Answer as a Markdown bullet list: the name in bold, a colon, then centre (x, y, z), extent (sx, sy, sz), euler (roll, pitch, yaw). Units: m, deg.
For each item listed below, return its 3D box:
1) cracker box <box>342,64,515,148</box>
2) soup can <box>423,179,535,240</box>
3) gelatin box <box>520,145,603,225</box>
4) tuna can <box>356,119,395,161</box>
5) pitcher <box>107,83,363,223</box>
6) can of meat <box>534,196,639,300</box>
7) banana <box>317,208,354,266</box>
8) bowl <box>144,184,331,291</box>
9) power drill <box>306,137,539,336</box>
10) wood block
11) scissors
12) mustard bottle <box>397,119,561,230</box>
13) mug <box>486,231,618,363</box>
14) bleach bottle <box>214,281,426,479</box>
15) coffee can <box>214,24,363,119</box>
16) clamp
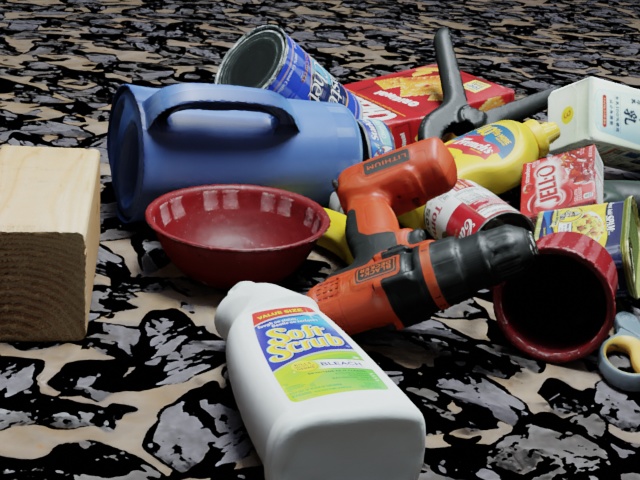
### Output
- **cracker box**: centre (0.105, -0.153, 1.309), extent (0.213, 0.072, 0.164), euler (-16, 28, -26)
- **soup can**: centre (0.148, -0.011, 0.995), extent (0.068, 0.068, 0.102), euler (-4, 22, -20)
- **gelatin box**: centre (0.229, -0.047, 1.010), extent (0.073, 0.030, 0.089), euler (-15, 35, 26)
- **tuna can**: centre (0.049, -0.088, 1.147), extent (0.033, 0.086, 0.086), euler (-3, 23, -23)
- **pitcher**: centre (-0.080, -0.090, 1.057), extent (0.242, 0.145, 0.149), euler (-2, 17, -25)
- **can of meat**: centre (0.232, 0.010, 0.928), extent (0.084, 0.057, 0.102), euler (-7, 31, 23)
- **banana**: centre (0.012, 0.001, 0.982), extent (0.069, 0.037, 0.198), euler (-6, 24, -24)
- **bowl**: centre (-0.073, 0.002, 0.938), extent (0.162, 0.055, 0.162), euler (4, 22, -2)
- **power drill**: centre (0.078, -0.009, 0.862), extent (0.185, 0.057, 0.187), euler (-18, 31, 16)
- **wood block**: centre (-0.230, -0.003, 0.875), extent (0.090, 0.091, 0.206), euler (1, 21, -9)
- **scissors**: centre (0.269, 0.076, 0.871), extent (0.096, 0.016, 0.201), euler (11, 22, 14)
- **mustard bottle**: centre (0.160, -0.076, 1.089), extent (0.191, 0.058, 0.096), euler (-24, 28, -10)
- **mug**: centre (0.180, 0.038, 0.852), extent (0.117, 0.093, 0.081), euler (12, 18, 19)
- **bleach bottle**: centre (-0.024, 0.087, 0.726), extent (0.102, 0.068, 0.251), euler (-3, 21, -21)
- **coffee can**: centre (-0.033, -0.156, 1.183), extent (0.140, 0.103, 0.103), euler (36, -4, -41)
- **clamp**: centre (0.162, -0.142, 1.212), extent (0.164, 0.036, 0.209), euler (34, 65, 8)
